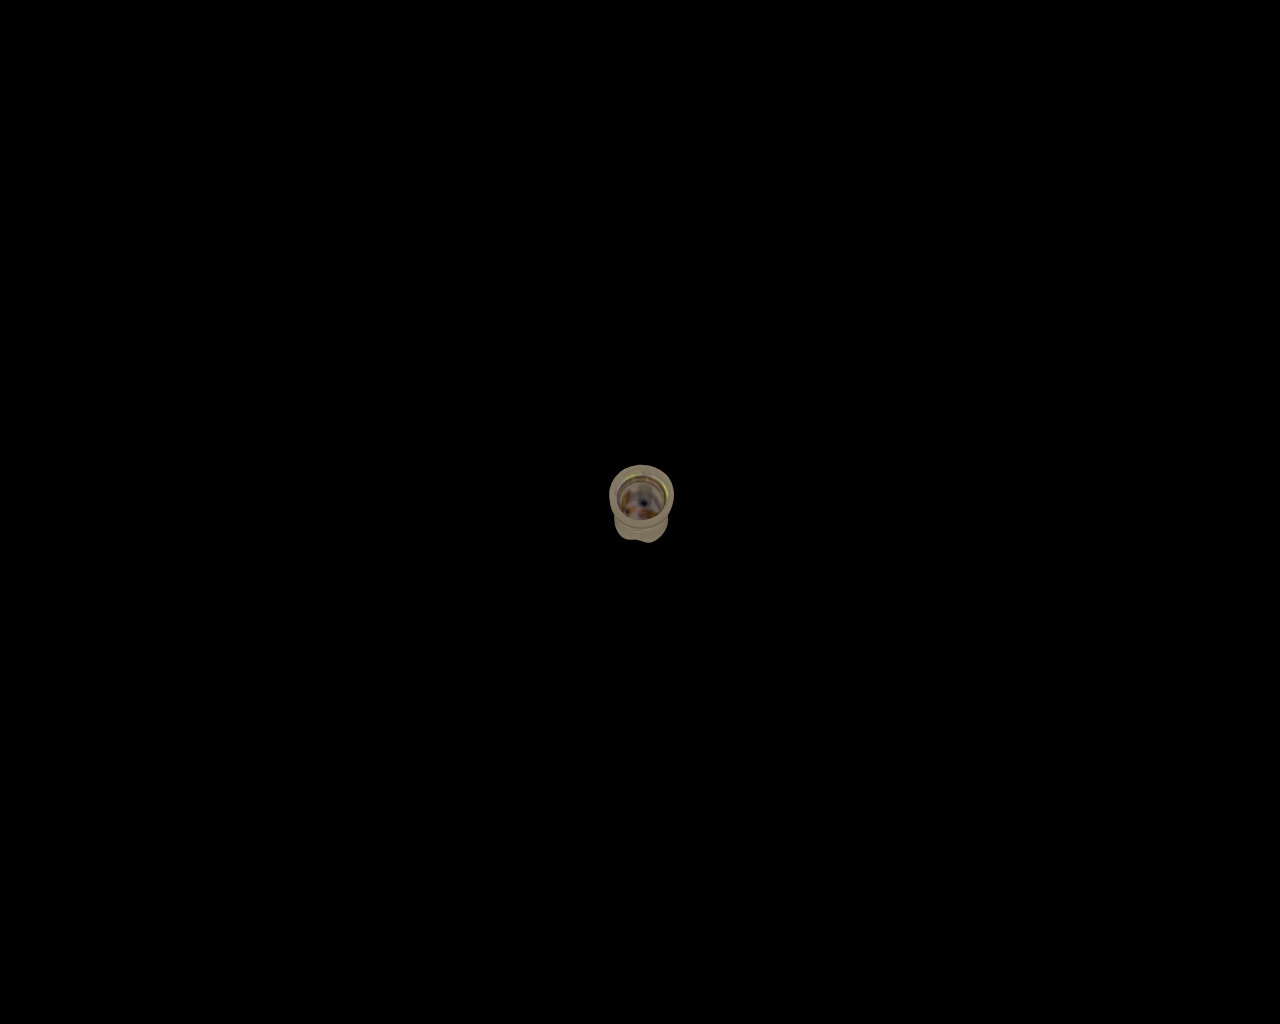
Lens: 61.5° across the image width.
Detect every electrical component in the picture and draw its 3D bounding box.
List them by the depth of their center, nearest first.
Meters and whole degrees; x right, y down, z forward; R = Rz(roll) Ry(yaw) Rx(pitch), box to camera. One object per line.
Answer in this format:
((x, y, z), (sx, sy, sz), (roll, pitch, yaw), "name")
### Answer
((0.001, -0.003, 0.650), (0.040, 0.040, 0.046), (0, -24, 0), "electrical component")
